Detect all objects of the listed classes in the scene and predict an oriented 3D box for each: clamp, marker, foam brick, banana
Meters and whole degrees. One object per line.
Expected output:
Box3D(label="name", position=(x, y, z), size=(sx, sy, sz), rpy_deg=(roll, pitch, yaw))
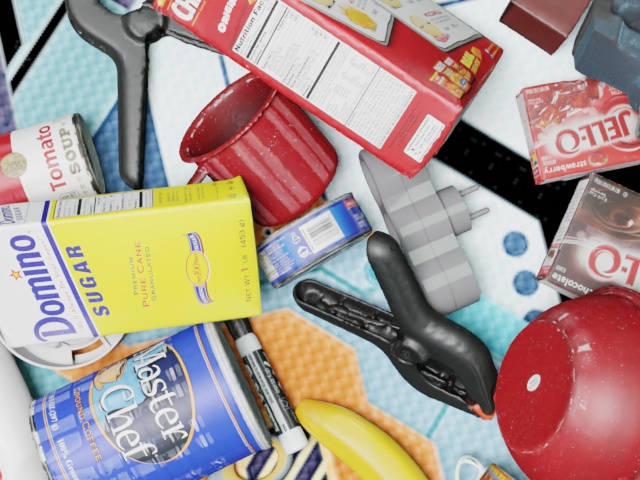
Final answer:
Box3D(label="clamp", position=(-0.120, -0.165, 0.816), size=(0.164, 0.036, 0.210), rpy_deg=(-28, 89, -5))
Box3D(label="marker", position=(-0.042, 0.101, 0.791), size=(0.020, 0.020, 0.121), rpy_deg=(-26, 78, -3))
Box3D(label="clamp", position=(0.059, 0.069, 0.776), size=(0.171, 0.120, 0.039), rpy_deg=(49, 58, -15))
Box3D(label="foam brick", position=(0.182, -0.192, 0.816), size=(0.051, 0.053, 0.078), rpy_deg=(33, 86, 3))
Box3D(label="banana", position=(0.053, 0.196, 0.780), size=(0.069, 0.037, 0.198), rpy_deg=(-26, 85, -4))

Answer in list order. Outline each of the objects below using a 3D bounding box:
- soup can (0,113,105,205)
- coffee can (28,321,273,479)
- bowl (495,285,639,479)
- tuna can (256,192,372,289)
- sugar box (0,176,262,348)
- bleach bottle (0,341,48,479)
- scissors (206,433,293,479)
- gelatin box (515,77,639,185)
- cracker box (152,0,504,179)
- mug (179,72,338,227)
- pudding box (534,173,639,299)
Box3D(label="soup can", position=(-0.217, -0.048, 0.787), size=(0.102, 0.068, 0.068), rpy_deg=(-17, 84, -3))
Box3D(label="coffee can", position=(-0.118, 0.129, 0.752), size=(0.140, 0.103, 0.103), rpy_deg=(-25, 85, -3))
Box3D(label="bowl", position=(0.167, 0.104, 0.725), size=(0.055, 0.162, 0.162), rpy_deg=(15, 84, -21))
Box3D(label="tuna can", position=(-0.005, 0.001, 0.776), size=(0.086, 0.086, 0.034), rpy_deg=(-30, 87, -4))
Box3D(label="sugar box", position=(-0.132, 0.015, 0.722), size=(0.176, 0.048, 0.093), rpy_deg=(-9, 116, -8))
Box3D(label="bleach bottle", position=(-0.240, 0.131, 0.761), size=(0.103, 0.068, 0.251), rpy_deg=(-35, 85, 22))
Box3D(label="scissors", position=(-0.103, 0.187, 0.789), size=(0.201, 0.016, 0.096), rpy_deg=(4, 85, -1))
Box3D(label="gelatin box", position=(0.202, -0.087, 0.815), size=(0.089, 0.030, 0.073), rpy_deg=(-11, 84, -2))
Box3D(label="cracker box", position=(0.012, -0.148, 0.753), size=(0.214, 0.164, 0.072), rpy_deg=(34, 120, 3))
Box3D(label="mug", position=(-0.048, -0.055, 0.768), size=(0.117, 0.093, 0.081), rpy_deg=(-51, 119, -14))
Box3D(label="pudding box", position=(0.231, 0.014, 0.801), size=(0.113, 0.039, 0.090), rpy_deg=(25, 84, 1))
